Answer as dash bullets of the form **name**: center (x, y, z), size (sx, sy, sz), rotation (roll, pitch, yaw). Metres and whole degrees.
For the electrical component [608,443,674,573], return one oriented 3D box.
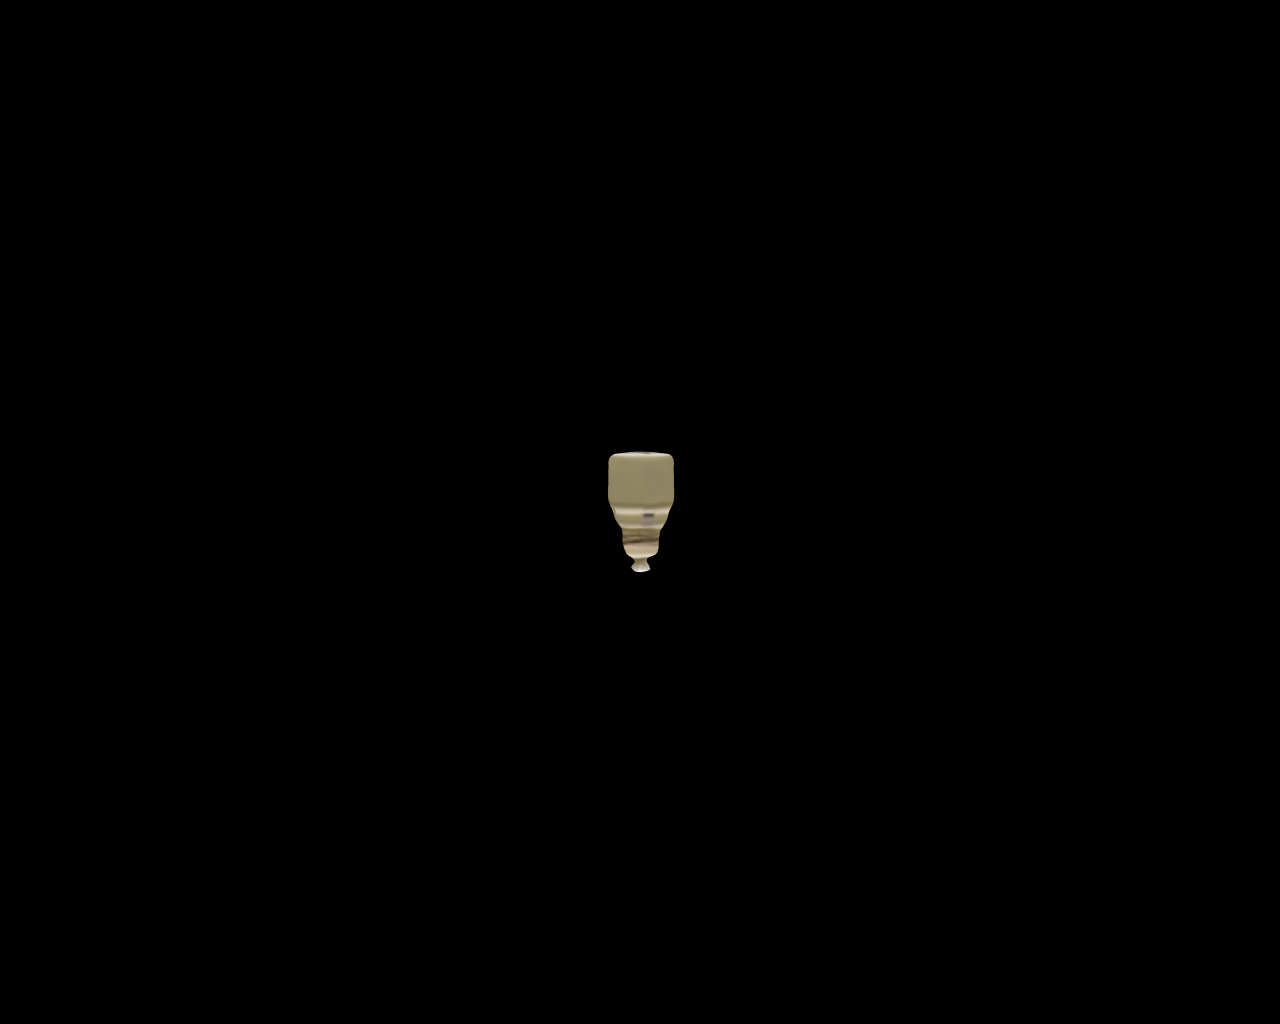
- **electrical component**: center (0.001, -0.003, 0.650), size (0.040, 0.078, 0.040), rotation (0, 4, 0)
